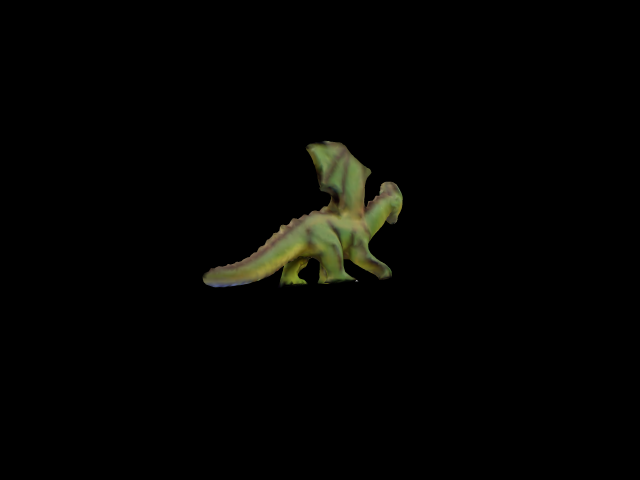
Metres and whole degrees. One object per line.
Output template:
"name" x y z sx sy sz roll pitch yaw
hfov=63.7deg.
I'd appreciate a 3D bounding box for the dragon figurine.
"dragon figurine" 0.003 -0.043 0.850 0.410 0.244 0.121 3 -6 -40
